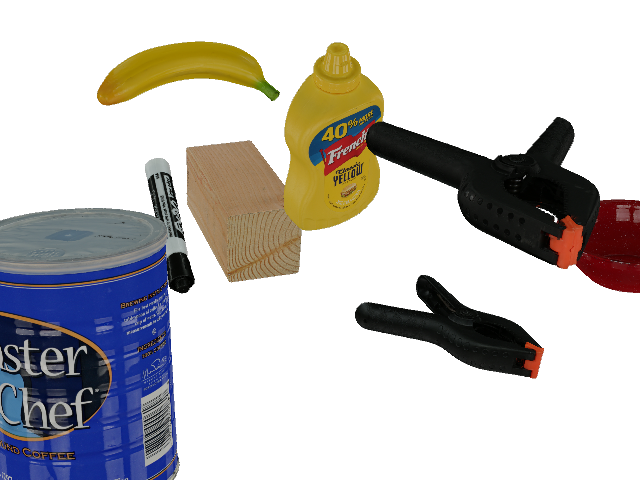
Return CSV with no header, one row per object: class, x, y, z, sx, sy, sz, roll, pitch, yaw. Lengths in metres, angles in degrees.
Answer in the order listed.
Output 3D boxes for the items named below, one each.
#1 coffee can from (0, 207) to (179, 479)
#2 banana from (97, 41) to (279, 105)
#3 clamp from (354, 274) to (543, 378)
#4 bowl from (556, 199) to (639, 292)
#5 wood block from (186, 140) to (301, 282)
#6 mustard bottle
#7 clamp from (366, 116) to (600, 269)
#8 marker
coffee can,-0.131,0.062,0.577,0.103,0.140,0.103,-1,16,0
banana,-0.136,-0.170,1.076,0.197,0.070,0.037,-8,-39,-29
clamp,0.130,0.078,0.993,0.172,0.039,0.120,21,32,23
bowl,0.336,0.011,1.157,0.162,0.055,0.162,-2,26,1
wood block,-0.099,-0.041,1.320,0.090,0.090,0.206,-8,30,-18
mustard bottle,0.013,-0.098,0.965,0.096,0.192,0.058,-25,54,-22
clamp,0.122,-0.042,0.742,0.164,0.036,0.210,-1,27,-5
marker,-0.111,-0.011,0.786,0.020,0.121,0.020,-11,-37,-9
